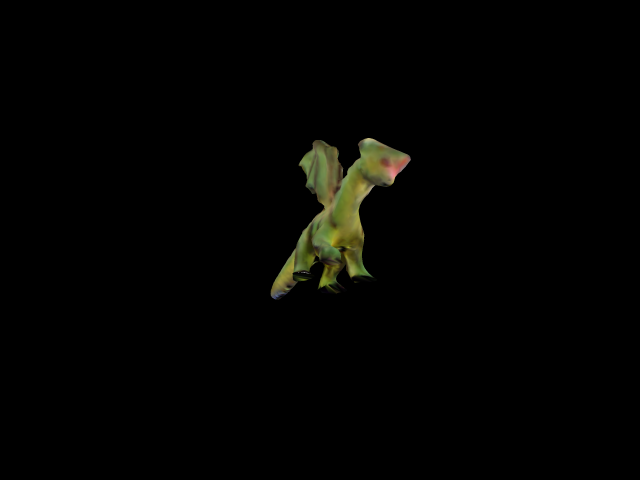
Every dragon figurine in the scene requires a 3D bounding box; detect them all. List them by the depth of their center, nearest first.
[{"bbox_3d":[0.003,-0.043,0.850,0.122,0.246,0.406,11,-19,-30],"label":"dragon figurine"}]
